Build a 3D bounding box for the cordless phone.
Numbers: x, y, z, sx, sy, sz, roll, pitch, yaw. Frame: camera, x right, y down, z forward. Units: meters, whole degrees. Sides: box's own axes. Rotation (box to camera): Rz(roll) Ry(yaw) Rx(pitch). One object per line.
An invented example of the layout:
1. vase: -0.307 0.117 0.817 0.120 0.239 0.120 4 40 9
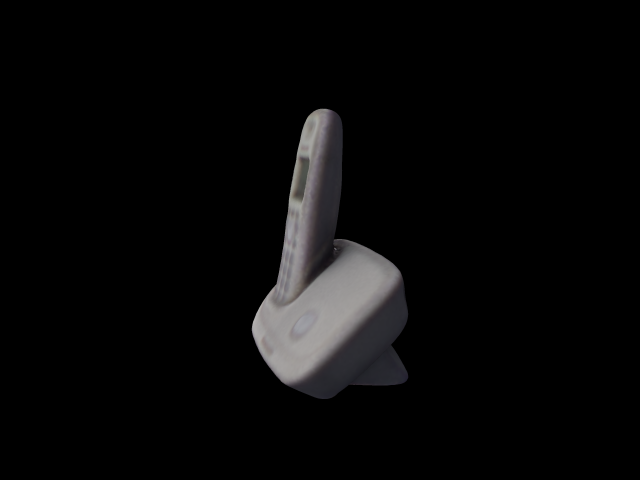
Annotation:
1. cordless phone: 0.004 0.001 0.400 0.094 0.185 0.147 -4 11 -20
